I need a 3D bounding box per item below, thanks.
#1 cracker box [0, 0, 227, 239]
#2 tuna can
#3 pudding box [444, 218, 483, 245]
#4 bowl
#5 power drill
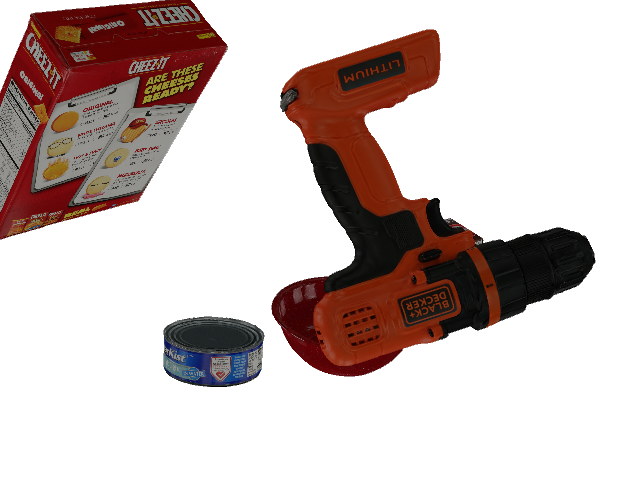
[{"bbox_3d":[-0.199,-0.106,0.922,0.163,0.072,0.214,-20,-25,-45],"label":"cracker box"},{"bbox_3d":[-0.092,0.094,0.910,0.086,0.034,0.086,4,14,-1],"label":"tuna can"},{"bbox_3d":[0.174,0.009,1.600,0.113,0.039,0.090,-18,27,-20],"label":"pudding box"},{"bbox_3d":[0.026,0.099,1.151,0.162,0.055,0.162,5,25,-2],"label":"bowl"},{"bbox_3d":[0.065,-0.031,0.668,0.184,0.187,0.057,-18,-2,-10],"label":"power drill"}]
